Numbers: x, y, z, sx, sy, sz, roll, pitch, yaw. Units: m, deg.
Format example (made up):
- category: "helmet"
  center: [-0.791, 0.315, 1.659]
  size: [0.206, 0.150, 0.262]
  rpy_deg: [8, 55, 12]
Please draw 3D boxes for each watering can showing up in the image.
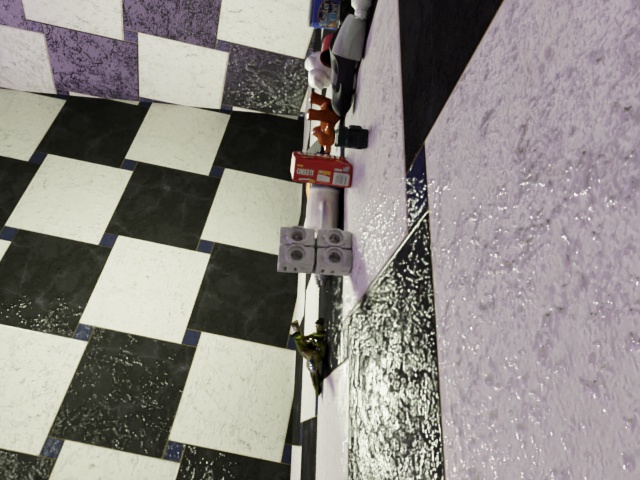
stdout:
- category: "watering can"
  center: [0.005, -0.084, 1.662]
  size: [0.347, 0.104, 0.225]
  rpy_deg: [-178, 93, -85]

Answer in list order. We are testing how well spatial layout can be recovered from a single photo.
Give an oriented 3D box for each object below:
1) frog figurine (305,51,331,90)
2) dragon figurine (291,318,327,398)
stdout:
- category: "frog figurine"
  center: [0.003, -0.626, 1.900]
  size: [0.120, 0.137, 0.163]
  rpy_deg: [-48, 7, 33]
- category: "dragon figurine"
  center: [-0.016, 0.409, 1.718]
  size: [0.417, 0.122, 0.239]
  rpy_deg: [-94, -8, -69]
